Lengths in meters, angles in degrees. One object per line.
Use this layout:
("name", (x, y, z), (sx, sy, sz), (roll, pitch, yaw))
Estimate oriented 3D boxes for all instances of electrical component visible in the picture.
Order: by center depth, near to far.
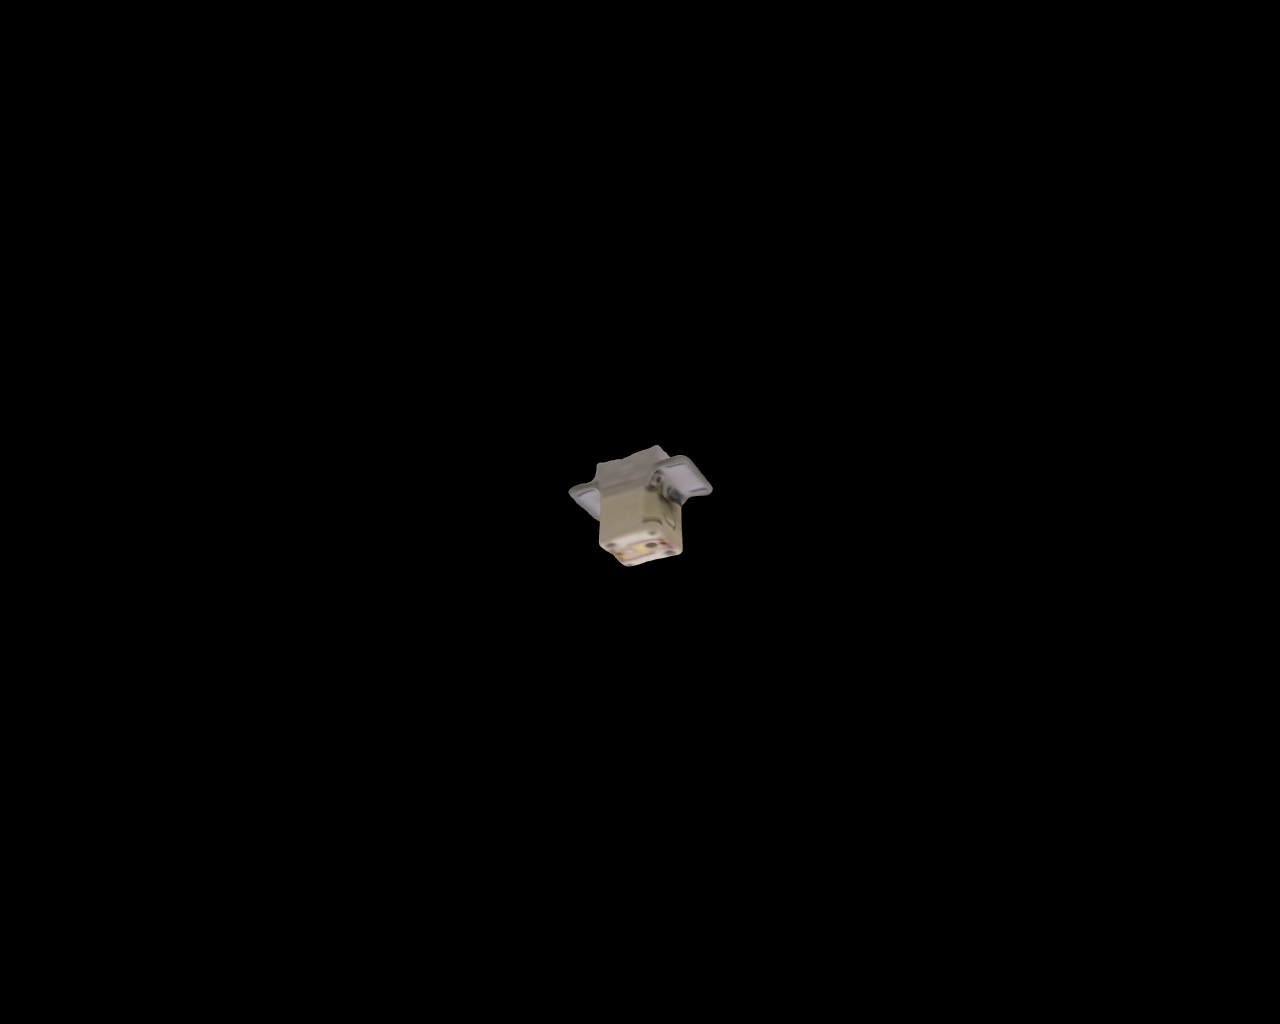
("electrical component", (0.001, -0.003, 0.650), (0.081, 0.064, 0.042), (-17, -36, 24))
